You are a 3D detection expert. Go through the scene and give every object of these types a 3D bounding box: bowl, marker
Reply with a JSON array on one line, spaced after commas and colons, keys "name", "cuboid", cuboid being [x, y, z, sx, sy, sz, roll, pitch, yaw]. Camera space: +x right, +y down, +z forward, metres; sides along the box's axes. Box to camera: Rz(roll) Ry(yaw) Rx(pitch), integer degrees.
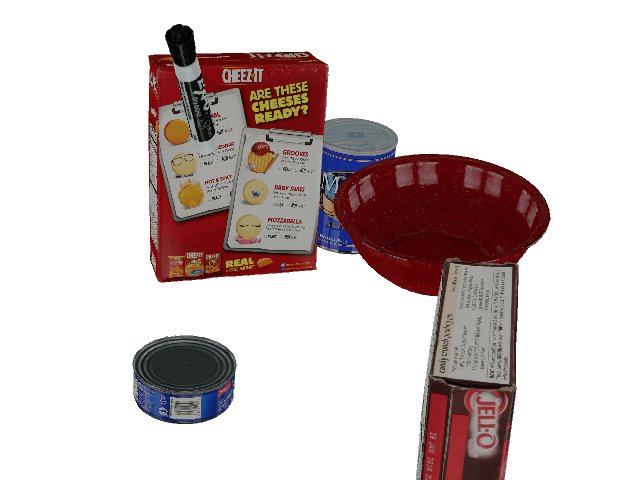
[{"name": "bowl", "cuboid": [0.089, -0.005, 0.812, 0.162, 0.055, 0.162, 0, 33, 0]}, {"name": "marker", "cuboid": [-0.089, -0.104, 0.744, 0.020, 0.020, 0.121, 0, -34, 5]}]

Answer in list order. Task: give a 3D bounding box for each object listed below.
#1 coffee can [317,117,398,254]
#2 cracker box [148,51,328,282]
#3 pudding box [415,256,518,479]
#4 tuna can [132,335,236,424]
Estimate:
[{"name": "coffee can", "cuboid": [0.037, -0.068, 1.325, 0.103, 0.140, 0.103, 4, 28, -2]}, {"name": "cracker box", "cuboid": [-0.084, -0.073, 1.042, 0.164, 0.214, 0.072, -4, 22, -18]}, {"name": "pudding box", "cuboid": [0.065, 0.071, 0.471, 0.039, 0.090, 0.113, 6, 26, 6]}, {"name": "tuna can", "cuboid": [-0.114, 0.116, 0.891, 0.086, 0.034, 0.086, 4, 27, -2]}]
